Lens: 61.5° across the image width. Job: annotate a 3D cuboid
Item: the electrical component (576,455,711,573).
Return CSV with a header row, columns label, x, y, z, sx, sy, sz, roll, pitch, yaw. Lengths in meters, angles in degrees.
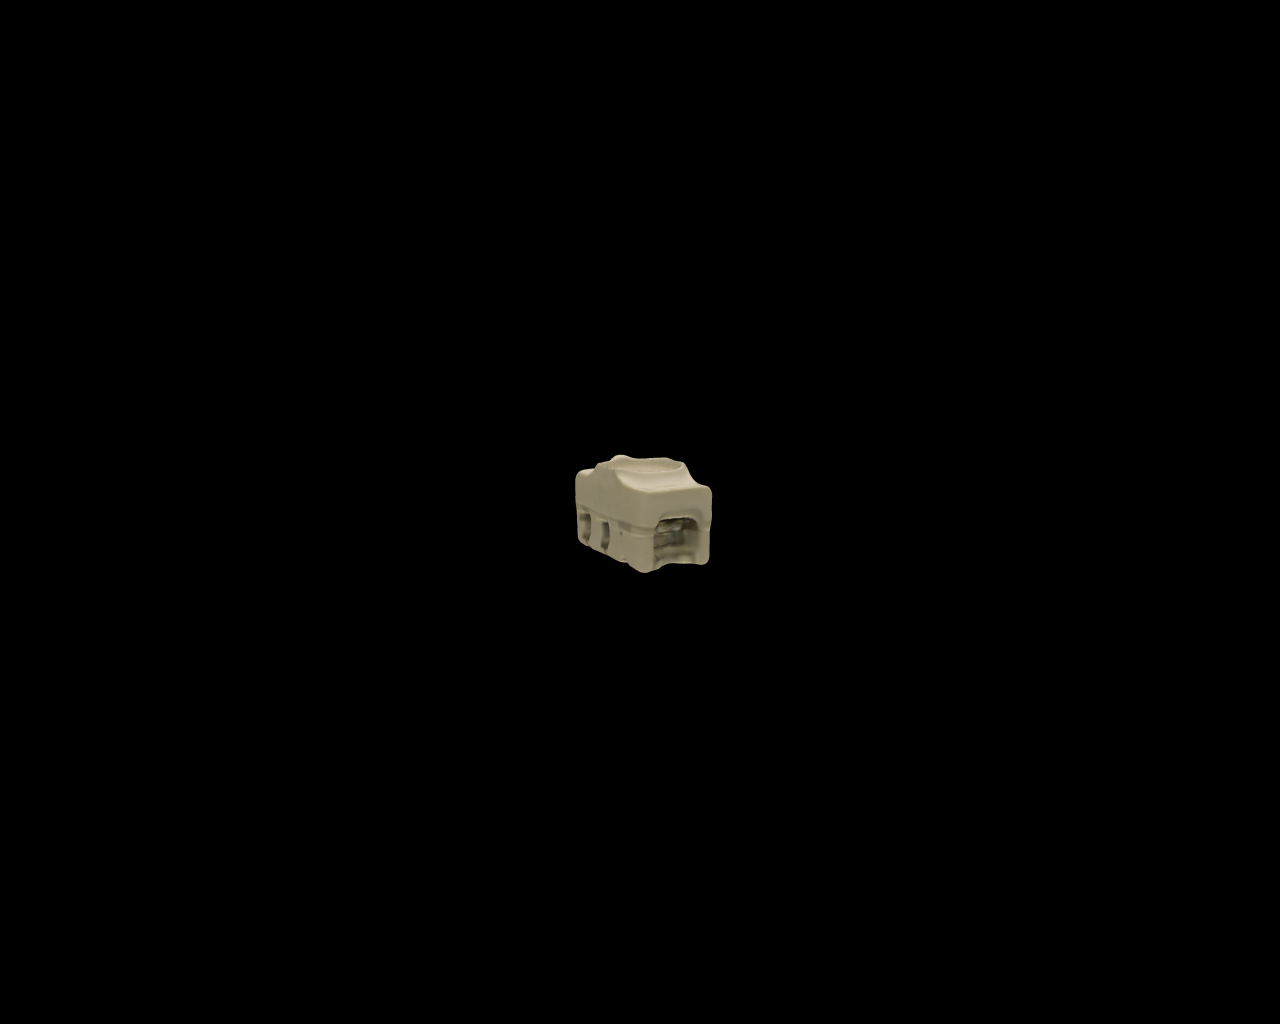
label,x,y,z,sx,sy,sz,roll,pitch,yaw
electrical component,0.001,-0.003,0.650,0.050,0.055,0.089,-6,13,-27
